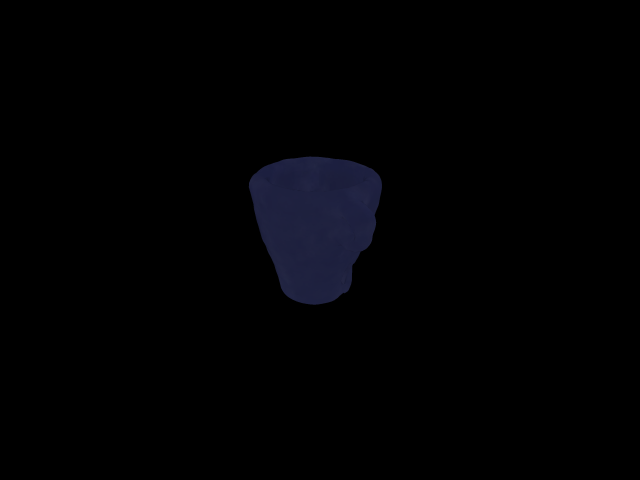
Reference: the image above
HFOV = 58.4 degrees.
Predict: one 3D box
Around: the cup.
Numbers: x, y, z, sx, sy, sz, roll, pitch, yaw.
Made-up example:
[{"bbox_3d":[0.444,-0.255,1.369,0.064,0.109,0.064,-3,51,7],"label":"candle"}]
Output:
[{"bbox_3d":[0.004,0.001,0.400,0.092,0.095,0.117,-12,27,-25],"label":"cup"}]
